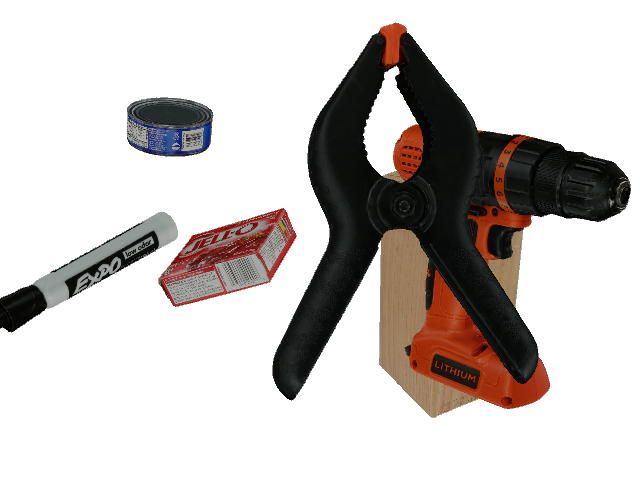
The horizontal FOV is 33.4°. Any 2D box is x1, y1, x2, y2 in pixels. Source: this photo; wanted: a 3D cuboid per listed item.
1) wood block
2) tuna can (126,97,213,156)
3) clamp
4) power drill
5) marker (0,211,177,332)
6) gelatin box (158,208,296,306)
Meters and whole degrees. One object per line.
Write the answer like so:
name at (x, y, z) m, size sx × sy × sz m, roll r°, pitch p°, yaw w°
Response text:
wood block at (0.112, 0.040, 0.939) m, size 0.090 × 0.206 × 0.091 m, roll -18°, pitch 36°, yaw -24°
tuna can at (-0.151, -0.114, 1.070) m, size 0.086 × 0.034 × 0.086 m, roll 5°, pitch 25°, yaw -3°
clamp at (0.026, -0.008, 0.482) m, size 0.120 × 0.171 × 0.039 m, roll -12°, pitch -2°, yaw -12°
power drill at (0.127, 0.017, 0.746) m, size 0.057 × 0.188 × 0.185 m, roll -12°, pitch 21°, yaw -40°
marker at (-0.130, 0.017, 0.594) m, size 0.120 × 0.020 × 0.020 m, roll -32°, pitch 21°, yaw -37°
gelatin box at (-0.071, 0.012, 0.819) m, size 0.089 × 0.030 × 0.073 m, roll -15°, pitch 22°, yaw 24°
